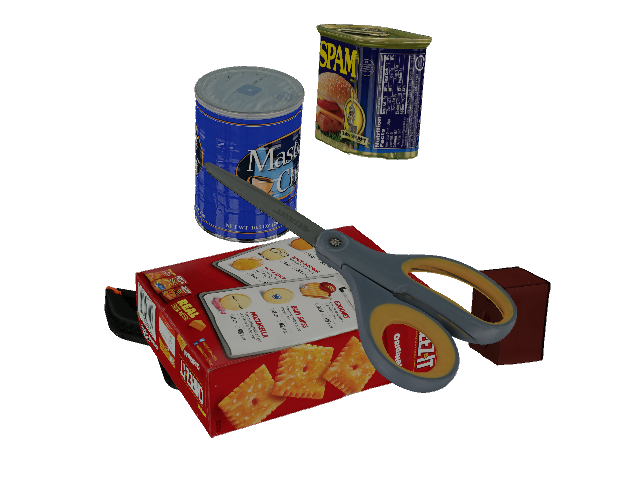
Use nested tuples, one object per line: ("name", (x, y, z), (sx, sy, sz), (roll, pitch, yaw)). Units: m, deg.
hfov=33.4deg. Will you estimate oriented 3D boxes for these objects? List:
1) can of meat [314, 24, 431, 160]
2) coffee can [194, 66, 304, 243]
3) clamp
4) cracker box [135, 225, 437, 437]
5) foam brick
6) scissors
("can of meat", (0.034, -0.108, 0.763), (0.057, 0.084, 0.102), (-3, 17, -21))
("coffee can", (-0.070, -0.084, 1.032), (0.103, 0.140, 0.103), (3, 33, -2))
("clamp", (-0.161, 0.096, 1.119), (0.210, 0.036, 0.164), (18, 20, 29))
("cracker box", (-0.026, 0.068, 0.889), (0.213, 0.072, 0.164), (-12, 30, -25))
("foam brick", (0.173, 0.069, 0.985), (0.051, 0.078, 0.053), (-6, 18, -24))
("scissors", (0.007, 0.020, 0.587), (0.202, 0.096, 0.016), (21, -40, 10))
